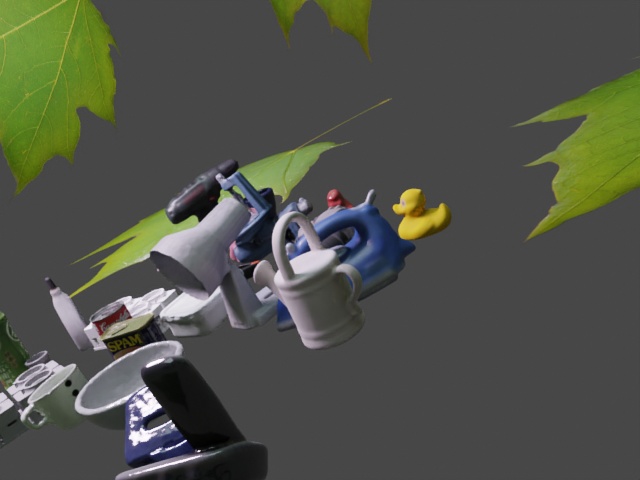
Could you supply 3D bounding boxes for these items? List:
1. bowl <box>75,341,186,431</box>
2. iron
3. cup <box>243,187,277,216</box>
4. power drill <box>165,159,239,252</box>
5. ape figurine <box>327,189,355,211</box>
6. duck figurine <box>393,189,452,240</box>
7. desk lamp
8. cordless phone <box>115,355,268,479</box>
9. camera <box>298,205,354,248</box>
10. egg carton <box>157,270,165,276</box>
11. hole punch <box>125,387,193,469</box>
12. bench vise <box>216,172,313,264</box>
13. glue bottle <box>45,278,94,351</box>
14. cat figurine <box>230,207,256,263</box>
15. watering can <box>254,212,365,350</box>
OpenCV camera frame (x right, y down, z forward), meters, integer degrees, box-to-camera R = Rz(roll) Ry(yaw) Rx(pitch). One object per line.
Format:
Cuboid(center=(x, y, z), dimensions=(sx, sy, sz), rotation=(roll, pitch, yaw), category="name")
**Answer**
Cuboid(center=(-0.263, 0.225, 0.840), dimensions=(0.167, 0.075, 0.167), rotation=(-21, 18, 8), category="bowl")
Cuboid(center=(0.018, 0.030, 0.934), dimensions=(0.258, 0.142, 0.118), rotation=(-28, 18, -14), category="iron")
Cuboid(center=(-0.154, -0.081, 1.553), dimensions=(0.091, 0.095, 0.117), rotation=(-23, 18, 3), category="cup")
Cuboid(center=(-0.278, -0.076, 1.510), dimensions=(0.230, 0.209, 0.075), rotation=(-31, 19, -20), category="power drill")
Cuboid(center=(0.041, -0.068, 1.269), dimensions=(0.077, 0.092, 0.076), rotation=(-11, 22, 36), category="ape figurine")
Cuboid(center=(0.184, -0.054, 1.057), dimensions=(0.104, 0.086, 0.077), rotation=(-15, 20, 26), category="duck figurine")
Cuboid(center=(-0.158, 0.049, 0.984), dimensions=(0.204, 0.214, 0.117), rotation=(-37, 22, -35), category="desk lamp")
Cuboid(center=(-0.149, 0.200, 0.581), dimensions=(0.147, 0.185, 0.094), rotation=(-20, 18, 12), category="cordless phone")
Cuboid(center=(0.010, 0.004, 1.087), dimensions=(0.142, 0.101, 0.137), rotation=(-10, 22, 36), category="camera")
Cuboid(center=(-0.358, 0.039, 1.509), dimensions=(0.107, 0.069, 0.150), rotation=(-15, 20, 26), category="egg carton")
Cuboid(center=(-0.181, 0.228, 0.699), dimensions=(0.108, 0.091, 0.101), rotation=(-23, 18, 1), category="hole punch")
Cuboid(center=(-0.126, -0.069, 1.275), dimensions=(0.207, 0.220, 0.121), rotation=(-24, 18, 1), category="bench vise")
Cuboid(center=(-0.544, 0.155, 1.238), dimensions=(0.037, 0.173, 0.078), rotation=(-30, 19, -18), category="glue bottle")
Cuboid(center=(-0.176, -0.025, 1.381), dimensions=(0.128, 0.118, 0.067), rotation=(-34, 20, -29), category="cat figurine")
Cuboid(center=(-0.022, 0.054, 0.827), dimensions=(0.172, 0.194, 0.101), rotation=(-18, 19, 18), category="watering can")
